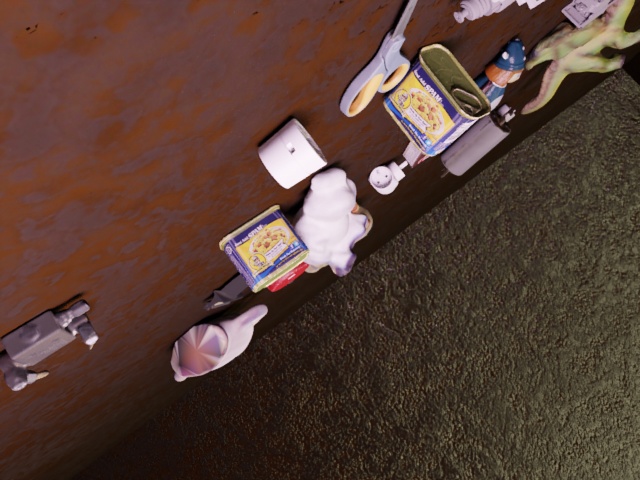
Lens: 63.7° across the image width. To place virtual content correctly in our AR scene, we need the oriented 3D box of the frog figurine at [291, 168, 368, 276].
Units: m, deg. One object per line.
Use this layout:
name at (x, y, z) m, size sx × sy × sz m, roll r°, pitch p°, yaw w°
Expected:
frog figurine at (0.002, -0.040, 0.790) m, size 0.139 × 0.124 × 0.156 m, roll -49°, pitch 139°, yaw -16°

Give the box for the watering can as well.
watering can at (-0.270, 0.265, 1.221) m, size 0.345 × 0.105 × 0.225 m, roll -40°, pitch 170°, yaw 15°

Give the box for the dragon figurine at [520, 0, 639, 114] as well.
dragon figurine at (0.490, -0.377, 1.016) m, size 0.244 × 0.124 × 0.402 m, roll -9°, pitch 154°, yaw -35°
